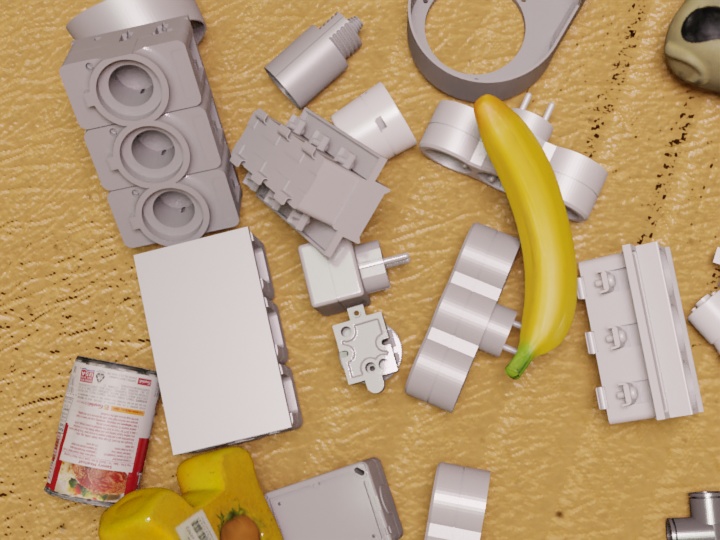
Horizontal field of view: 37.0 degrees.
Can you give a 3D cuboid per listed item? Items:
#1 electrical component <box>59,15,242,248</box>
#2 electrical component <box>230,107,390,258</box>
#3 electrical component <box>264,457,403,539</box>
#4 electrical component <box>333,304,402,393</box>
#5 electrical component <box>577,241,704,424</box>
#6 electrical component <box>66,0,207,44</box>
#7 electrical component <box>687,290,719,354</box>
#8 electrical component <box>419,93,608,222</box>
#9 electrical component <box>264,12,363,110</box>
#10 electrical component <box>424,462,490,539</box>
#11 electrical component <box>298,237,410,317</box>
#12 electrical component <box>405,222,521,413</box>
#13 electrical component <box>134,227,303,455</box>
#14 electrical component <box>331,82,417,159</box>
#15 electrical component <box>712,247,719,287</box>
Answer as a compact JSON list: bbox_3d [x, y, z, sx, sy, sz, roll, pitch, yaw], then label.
[{"bbox_3d":[-0.150,-0.098,0.790,0.089,0.061,0.150,-12,122,4],"label":"electrical component"},{"bbox_3d":[-0.041,-0.071,0.780,0.078,0.063,0.121,-60,37,8],"label":"electrical component"},{"bbox_3d":[-0.024,0.180,0.782,0.096,0.061,0.061,-20,80,10],"label":"electrical component"},{"bbox_3d":[0.006,0.060,0.796,0.048,0.055,0.066,-17,80,3],"label":"electrical component"},{"bbox_3d":[0.200,0.047,0.774,0.063,0.079,0.121,-14,80,26],"label":"electrical component"},{"bbox_3d":[-0.171,-0.189,0.833,0.099,0.099,0.064,-31,86,0],"label":"electrical component"},{"bbox_3d":[0.271,0.046,0.780,0.044,0.044,0.065,-39,75,-1],"label":"electrical component"},{"bbox_3d":[0.122,-0.097,0.810,0.138,0.052,0.073,25,85,9],"label":"electrical component"},{"bbox_3d":[-0.031,-0.168,0.841,0.081,0.043,0.043,-42,80,-2],"label":"electrical component"},{"bbox_3d":[0.080,0.212,0.767,0.074,0.052,0.138,10,82,7],"label":"electrical component"},{"bbox_3d":[0.000,0.000,0.801,0.077,0.065,0.047,-15,80,3],"label":"electrical component"},{"bbox_3d":[0.093,0.041,0.792,0.074,0.052,0.138,22,84,8],"label":"electrical component"},{"bbox_3d":[-0.104,0.055,0.804,0.089,0.061,0.150,-14,80,3],"label":"electrical component"},{"bbox_3d":[0.010,-0.108,0.823,0.047,0.055,0.055,-31,80,4],"label":"electrical component"},{"bbox_3d":[0.292,-0.002,0.777,0.066,0.055,0.048,19,84,8],"label":"electrical component"}]
